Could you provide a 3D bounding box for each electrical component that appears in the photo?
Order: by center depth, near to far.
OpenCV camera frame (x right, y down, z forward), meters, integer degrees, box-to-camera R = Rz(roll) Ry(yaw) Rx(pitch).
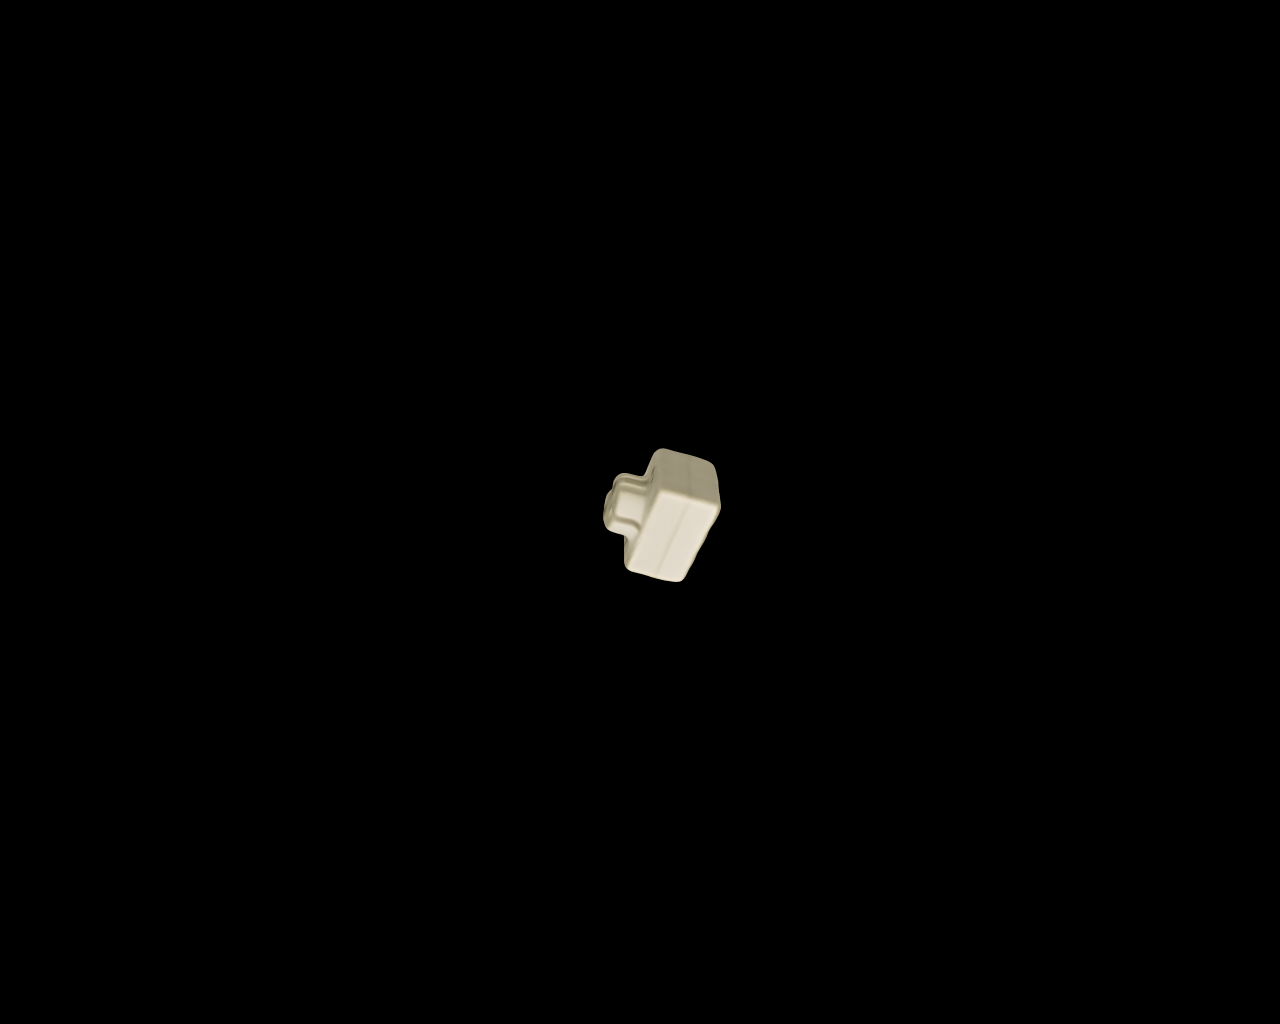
[{"bbox_3d":[0.001,-0.003,0.650,0.077,0.065,0.047,15,36,-11],"label":"electrical component"}]
